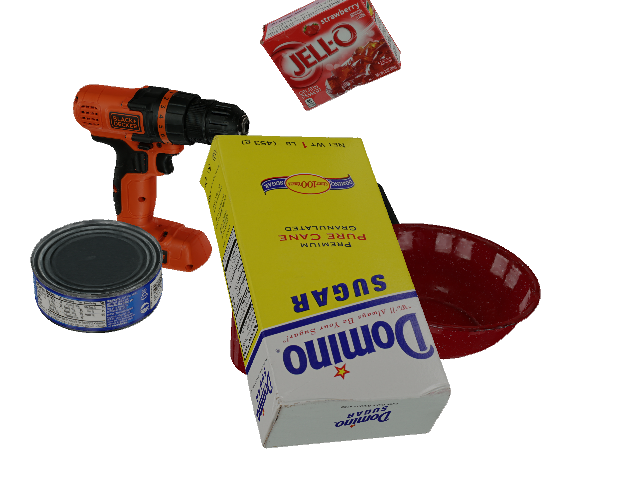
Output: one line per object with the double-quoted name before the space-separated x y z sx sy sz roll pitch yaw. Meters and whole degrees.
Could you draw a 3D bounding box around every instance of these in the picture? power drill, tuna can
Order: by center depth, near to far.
"tuna can" -0.148 0.023 0.711 0.086 0.034 0.086 3 35 -2
"power drill" -0.154 -0.064 1.074 0.185 0.188 0.057 11 30 20

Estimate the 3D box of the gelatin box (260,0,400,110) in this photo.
"gelatin box" 0.008 -0.152 0.841 0.089 0.073 0.030 -21 36 21

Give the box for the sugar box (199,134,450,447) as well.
"sugar box" -0.002 0.020 0.568 0.093 0.176 0.048 -2 -41 -21

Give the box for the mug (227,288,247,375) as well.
"mug" -0.035 0.084 1.008 0.117 0.081 0.093 26 32 36

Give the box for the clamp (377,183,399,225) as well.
"clamp" 0.072 0.012 1.242 0.164 0.036 0.210 -21 51 -38

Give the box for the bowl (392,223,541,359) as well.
"bowl" 0.093 0.048 0.865 0.162 0.055 0.162 6 29 -4
